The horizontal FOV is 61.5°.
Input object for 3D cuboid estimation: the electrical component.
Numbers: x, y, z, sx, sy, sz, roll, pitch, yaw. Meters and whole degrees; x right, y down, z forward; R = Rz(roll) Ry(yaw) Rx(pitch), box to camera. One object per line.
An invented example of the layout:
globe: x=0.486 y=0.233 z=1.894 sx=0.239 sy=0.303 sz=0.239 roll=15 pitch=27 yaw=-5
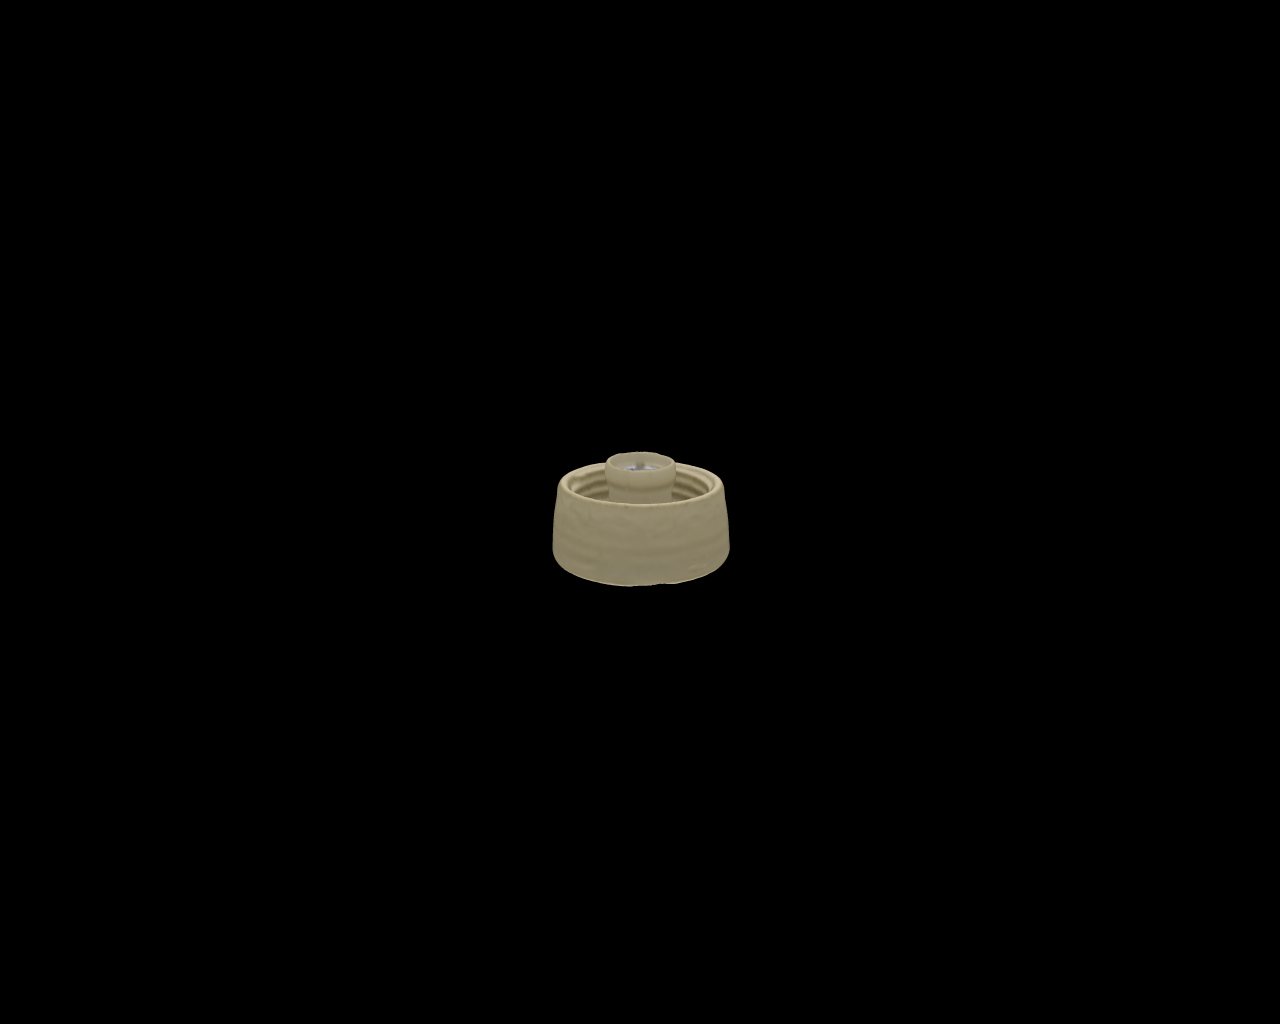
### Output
electrical component: x=0.001 y=-0.003 z=0.650 sx=0.108 sy=0.060 sz=0.108 roll=0 pitch=18 yaw=0
